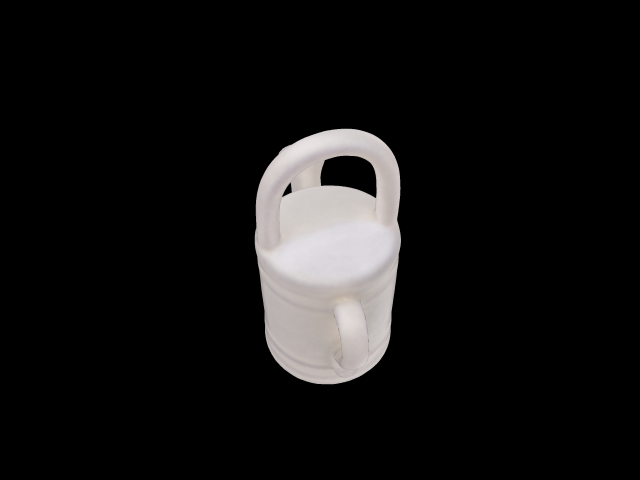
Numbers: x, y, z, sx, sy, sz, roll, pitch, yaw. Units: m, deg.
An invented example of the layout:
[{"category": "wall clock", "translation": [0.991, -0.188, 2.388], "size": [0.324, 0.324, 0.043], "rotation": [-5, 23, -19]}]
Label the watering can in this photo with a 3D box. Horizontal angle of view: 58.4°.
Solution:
[{"category": "watering can", "translation": [0.001, 0.002, 0.400], "size": [0.101, 0.194, 0.172], "rotation": [-26, 51, -23]}]
